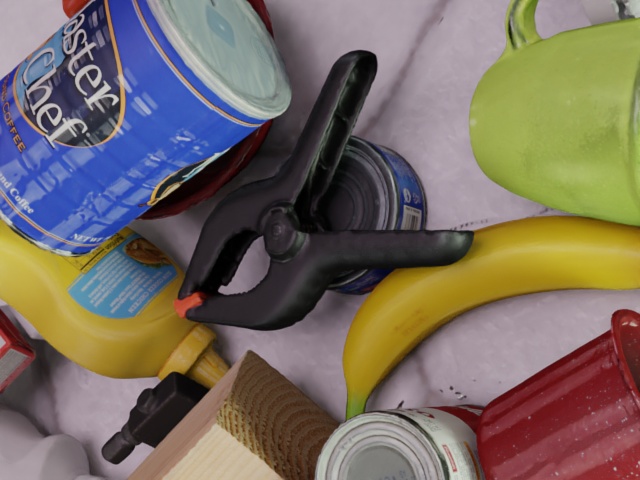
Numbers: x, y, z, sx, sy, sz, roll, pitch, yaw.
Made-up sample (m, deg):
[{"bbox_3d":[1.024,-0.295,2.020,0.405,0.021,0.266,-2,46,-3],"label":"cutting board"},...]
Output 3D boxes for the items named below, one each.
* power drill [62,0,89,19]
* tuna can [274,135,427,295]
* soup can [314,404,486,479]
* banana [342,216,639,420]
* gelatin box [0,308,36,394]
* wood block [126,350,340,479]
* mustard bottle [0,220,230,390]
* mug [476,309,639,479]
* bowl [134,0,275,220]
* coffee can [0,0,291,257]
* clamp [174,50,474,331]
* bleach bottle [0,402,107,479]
[{"bbox_3d":[-0.164,-0.226,0.702,0.185,0.057,0.188,-40,65,21],"label":"power drill"},{"bbox_3d":[0.013,-0.014,0.580,0.086,0.033,0.086,-5,81,31],"label":"tuna can"},{"bbox_3d":[0.051,0.112,0.500,0.069,0.102,0.068,-5,81,31],"label":"soup can"},{"bbox_3d":[0.082,0.029,0.534,0.198,0.037,0.069,-31,87,26],"label":"banana"},{"bbox_3d":[-0.231,0.077,0.668,0.089,0.030,0.073,-47,59,-2],"label":"gelatin box"},{"bbox_3d":[-0.076,0.170,0.560,0.091,0.090,0.206,41,108,-6],"label":"wood block"},{"bbox_3d":[-0.131,0.026,0.618,0.191,0.096,0.058,37,121,2],"label":"mustard bottle"},{"bbox_3d":[0.130,0.100,0.467,0.082,0.093,0.117,-37,87,27],"label":"mug"},{"bbox_3d":[-0.080,-0.088,0.634,0.162,0.055,0.162,-5,81,31],"label":"bowl"},{"bbox_3d":[-0.100,-0.070,0.549,0.140,0.102,0.103,-34,68,23],"label":"coffee can"},{"bbox_3d":[-0.004,0.001,0.544,0.172,0.039,0.120,-46,58,25],"label":"clamp"},{"bbox_3d":[-0.237,0.136,0.697,0.251,0.068,0.102,7,84,29],"label":"bleach bottle"}]
